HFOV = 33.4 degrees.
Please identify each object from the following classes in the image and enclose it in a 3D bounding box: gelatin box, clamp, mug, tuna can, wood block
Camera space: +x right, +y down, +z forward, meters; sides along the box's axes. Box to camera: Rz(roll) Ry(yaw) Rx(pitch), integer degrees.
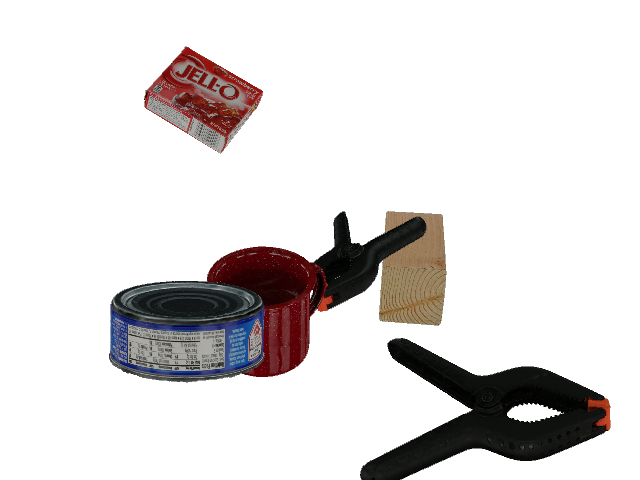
[{"bbox_3d":[-0.111,-0.134,1.010,0.089,0.073,0.030,31,-37,3],"label":"gelatin box"},{"bbox_3d":[0.138,0.154,0.916,0.210,0.036,0.164,4,42,21],"label":"clamp"},{"bbox_3d":[0.048,0.019,1.224,0.120,0.039,0.171,-6,35,29],"label":"clamp"},{"bbox_3d":[-0.042,0.059,0.937,0.117,0.081,0.093,-28,43,-36],"label":"mug"},{"bbox_3d":[-0.073,0.048,0.589,0.086,0.034,0.086,2,12,-1],"label":"tuna can"},{"bbox_3d":[0.137,0.037,1.588,0.091,0.090,0.206,4,24,3],"label":"wood block"}]
